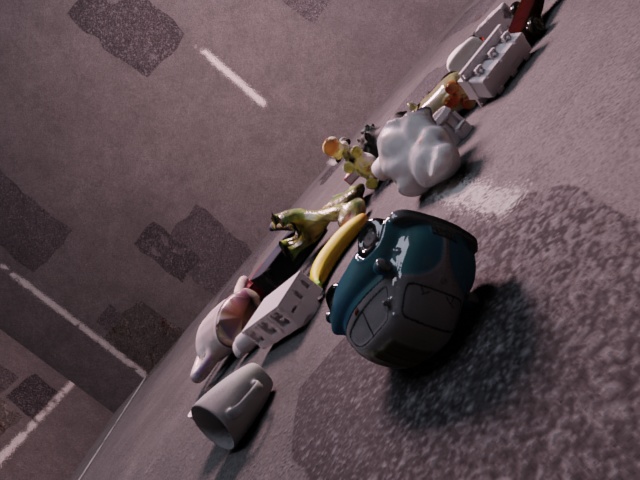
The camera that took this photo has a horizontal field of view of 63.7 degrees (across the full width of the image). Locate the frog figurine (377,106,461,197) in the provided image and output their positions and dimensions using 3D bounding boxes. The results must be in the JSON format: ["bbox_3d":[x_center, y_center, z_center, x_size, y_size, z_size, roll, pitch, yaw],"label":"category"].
[{"bbox_3d":[0.150,-0.126,0.797,0.163,0.123,0.134,-82,0,-60],"label":"frog figurine"}]

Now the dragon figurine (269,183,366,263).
[{"bbox_3d":[0.004,-0.062,1.234,0.244,0.121,0.413,-27,15,-9],"label":"dragon figurine"}]

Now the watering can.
[{"bbox_3d":[-0.218,0.185,1.269,0.220,0.103,0.356,-41,20,45],"label":"watering can"}]
